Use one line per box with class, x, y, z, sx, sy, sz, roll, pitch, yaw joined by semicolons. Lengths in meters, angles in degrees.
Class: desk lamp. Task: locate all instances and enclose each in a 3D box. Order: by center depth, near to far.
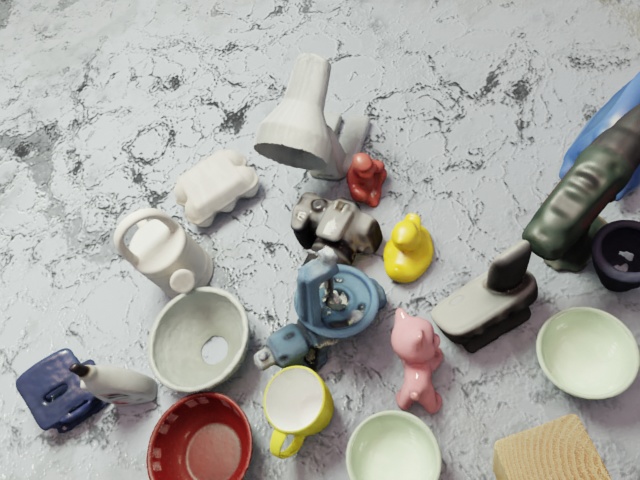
desk lamp;-0.010;-0.186;0.948;0.117;0.214;0.203;10;67;21

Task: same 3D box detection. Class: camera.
camera;0.008;0.003;0.909;0.142;0.101;0.137;19;70;24

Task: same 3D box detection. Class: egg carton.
egg carton;-0.187;-0.095;1.035;0.150;0.069;0.107;-36;59;-4

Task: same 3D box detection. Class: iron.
iron;0.465;-0.193;0.856;0.118;0.142;0.258;29;74;27

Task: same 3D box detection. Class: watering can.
watering can;-0.250;0.018;0.922;0.172;0.194;0.101;22;71;25

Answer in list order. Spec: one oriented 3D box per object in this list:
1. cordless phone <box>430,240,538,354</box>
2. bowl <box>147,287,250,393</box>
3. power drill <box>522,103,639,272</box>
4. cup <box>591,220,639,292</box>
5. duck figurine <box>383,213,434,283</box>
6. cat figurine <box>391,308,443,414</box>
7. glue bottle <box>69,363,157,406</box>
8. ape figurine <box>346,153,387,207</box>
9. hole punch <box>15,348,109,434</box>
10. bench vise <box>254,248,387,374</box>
cordless phone;0.219;0.066;0.766;0.147;0.185;0.094;-35;59;-3
bowl;-0.178;0.162;0.895;0.167;0.075;0.167;-7;62;13
power drill;0.360;-0.049;0.773;0.075;0.209;0.230;38;79;29
cup;0.426;0.026;0.780;0.117;0.095;0.091;-22;59;4
duck figurine;0.132;0.008;0.880;0.077;0.086;0.105;16;69;23
cat figurine;0.131;0.162;0.781;0.067;0.118;0.128;-3;63;15
glue bottle;-0.317;0.211;0.853;0.078;0.173;0.037;-14;60;9
ape figurine;0.074;-0.110;0.954;0.078;0.092;0.076;-37;59;-4
hole punch;-0.408;0.240;0.912;0.108;0.091;0.101;-34;59;-3
bench vise;-0.002;0.106;0.789;0.121;0.220;0.207;29;74;27
